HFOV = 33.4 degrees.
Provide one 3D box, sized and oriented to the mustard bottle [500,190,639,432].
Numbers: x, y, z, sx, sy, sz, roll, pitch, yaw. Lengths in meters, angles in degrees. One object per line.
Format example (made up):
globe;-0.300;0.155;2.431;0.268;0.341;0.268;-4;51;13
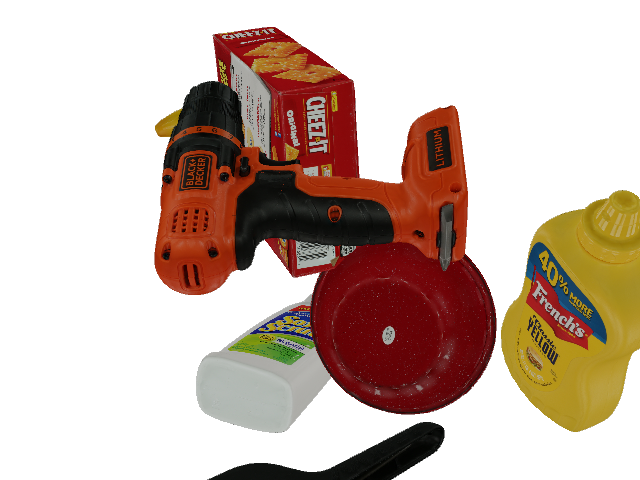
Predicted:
mustard bottle;0.168;0.037;0.678;0.058;0.096;0.192;-19;-35;-18

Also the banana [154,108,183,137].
banana;-0.092;-0.138;1.230;0.198;0.037;0.069;8;42;18

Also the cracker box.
cracker box;-0.031;-0.087;0.950;0.072;0.164;0.214;-11;26;-15

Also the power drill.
power drill;-0.006;-0.042;0.665;0.187;0.057;0.184;-3;44;3

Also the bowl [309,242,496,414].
bowl;0.060;0.071;0.877;0.162;0.162;0.055;0;7;18

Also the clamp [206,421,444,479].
clamp;-0.005;0.176;0.706;0.210;0.036;0.164;0;28;7

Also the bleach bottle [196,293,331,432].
bleach bottle;-0.026;0.105;1.084;0.103;0.068;0.250;13;22;17
